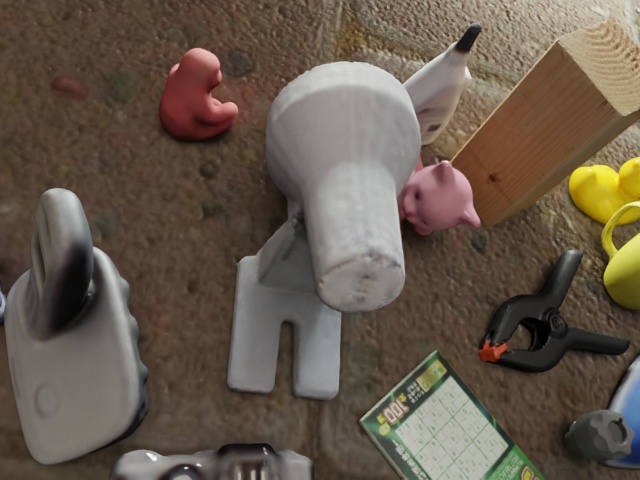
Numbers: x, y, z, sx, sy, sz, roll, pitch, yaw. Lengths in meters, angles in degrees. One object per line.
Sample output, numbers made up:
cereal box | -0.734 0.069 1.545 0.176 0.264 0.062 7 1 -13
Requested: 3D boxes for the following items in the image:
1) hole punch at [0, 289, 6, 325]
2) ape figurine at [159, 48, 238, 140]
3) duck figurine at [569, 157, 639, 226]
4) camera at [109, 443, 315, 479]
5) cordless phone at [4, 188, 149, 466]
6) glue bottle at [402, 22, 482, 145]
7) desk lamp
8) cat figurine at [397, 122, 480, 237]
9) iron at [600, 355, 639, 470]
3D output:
hole punch | -0.289 0.020 0.409 0.101 0.091 0.108 -25 75 -27
ape figurine | -0.117 -0.144 0.549 0.076 0.092 0.077 -26 75 -28
duck figurine | 0.361 -0.068 0.681 0.105 0.086 0.077 17 61 -10
camera | -0.072 0.213 0.384 0.143 0.100 0.137 4 64 -17
cordless phone | -0.165 0.061 0.377 0.094 0.185 0.147 -15 70 -25
glue bottle | 0.119 -0.157 0.590 0.078 0.173 0.037 -9 68 -22
desk lamp | 0.004 0.002 0.449 0.118 0.213 0.203 9 62 -15
cat figurine | 0.104 -0.055 0.567 0.067 0.117 0.127 -7 67 -22
iron | 0.398 0.144 0.557 0.259 0.141 0.118 -24 74 -27
